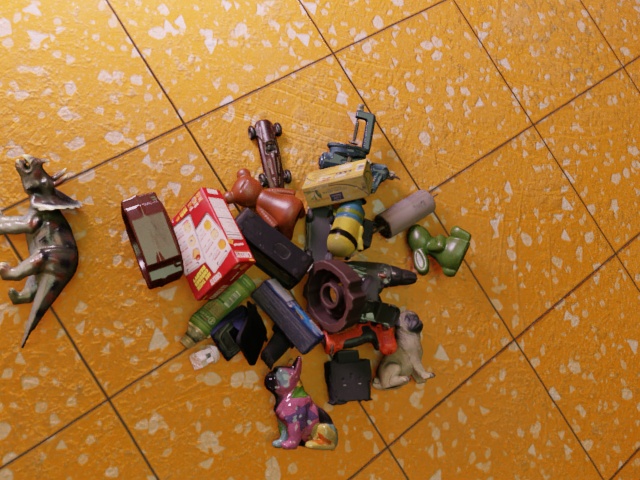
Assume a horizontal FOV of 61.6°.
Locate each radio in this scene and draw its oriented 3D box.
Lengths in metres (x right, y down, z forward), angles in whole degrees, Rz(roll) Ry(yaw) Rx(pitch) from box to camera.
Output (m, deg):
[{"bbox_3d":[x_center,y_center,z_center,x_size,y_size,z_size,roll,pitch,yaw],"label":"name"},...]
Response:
[{"bbox_3d":[-0.131,0.024,1.348,0.229,0.131,0.073,37,68,-7],"label":"radio"}]

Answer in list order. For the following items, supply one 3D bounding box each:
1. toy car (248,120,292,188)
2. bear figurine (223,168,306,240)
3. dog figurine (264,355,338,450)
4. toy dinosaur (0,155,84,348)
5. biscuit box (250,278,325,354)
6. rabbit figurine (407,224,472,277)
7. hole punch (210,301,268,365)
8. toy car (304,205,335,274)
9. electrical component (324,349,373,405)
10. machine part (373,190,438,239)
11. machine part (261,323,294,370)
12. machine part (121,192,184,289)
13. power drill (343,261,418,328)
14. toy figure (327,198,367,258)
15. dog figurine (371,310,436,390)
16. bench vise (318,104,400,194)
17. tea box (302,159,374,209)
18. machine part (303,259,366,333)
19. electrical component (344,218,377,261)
[{"bbox_3d":[-0.134,-0.229,1.446,0.089,0.053,0.202,-9,80,-22],"label":"toy car"},{"bbox_3d":[-0.144,-0.091,1.394,0.196,0.132,0.120,22,71,7],"label":"bear figurine"},{"bbox_3d":[-0.044,0.396,1.312,0.191,0.108,0.219,7,74,-15],"label":"dog figurine"},{"bbox_3d":[-0.617,0.020,1.211,0.192,0.131,0.404,-13,89,-19],"label":"toy dinosaur"},{"bbox_3d":[-0.078,0.188,1.333,0.063,0.059,0.203,-46,77,17],"label":"biscuit box"},{"bbox_3d":[0.319,0.026,1.510,0.170,0.121,0.159,24,85,19],"label":"rabbit figurine"},{"bbox_3d":[-0.192,0.227,1.296,0.116,0.092,0.142,-65,143,-44],"label":"hole punch"},{"bbox_3d":[-0.003,-0.004,1.436,0.073,0.056,0.201,5,75,-10],"label":"toy car"},{"bbox_3d":[0.072,0.351,1.383,0.115,0.058,0.134,-2,80,-20],"label":"electrical component"},{"bbox_3d":[0.241,-0.074,1.515,0.243,0.079,0.079,-29,88,-20],"label":"machine part"},{"bbox_3d":[-0.102,0.256,1.337,0.084,0.039,0.139,48,39,-9],"label":"machine part"},{"bbox_3d":[-0.384,0.004,1.236,0.087,0.201,0.201,-21,85,-22],"label":"machine part"},{"bbox_3d":[0.159,0.130,1.399,0.232,0.085,0.207,12,38,-8],"label":"power drill"},{"bbox_3d":[0.068,-0.038,1.400,0.089,0.082,0.180,27,66,-31],"label":"toy figure"},{"bbox_3d":[0.202,0.290,1.426,0.172,0.121,0.190,-5,66,-22],"label":"dog figurine"},{"bbox_3d":[0.115,-0.251,1.484,0.224,0.129,0.240,10,91,-1],"label":"bench vise"},{"bbox_3d":[0.048,-0.146,1.411,0.098,0.170,0.068,-68,142,-54],"label":"tea box"},{"bbox_3d":[0.034,0.134,1.318,0.056,0.179,0.179,-9,80,-44],"label":"machine part"},{"bbox_3d":[0.107,0.005,1.458,0.048,0.075,0.119,21,69,-12],"label":"electrical component"}]
